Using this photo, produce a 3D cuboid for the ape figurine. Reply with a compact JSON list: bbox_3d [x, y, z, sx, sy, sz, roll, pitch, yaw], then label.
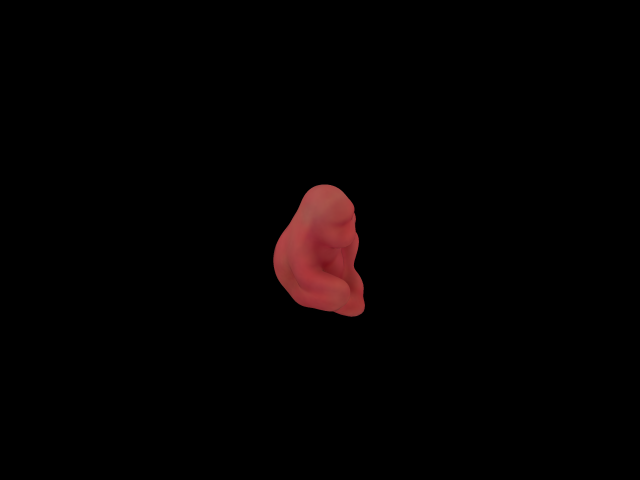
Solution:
[{"bbox_3d":[0.004,0.001,0.400,0.076,0.092,0.078,22,52,18],"label":"ape figurine"}]
